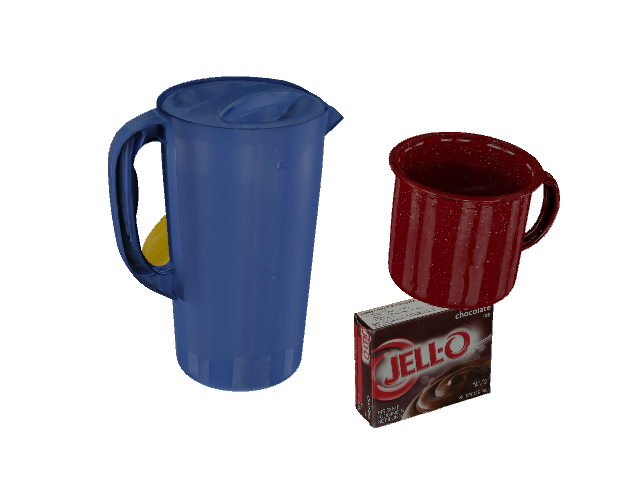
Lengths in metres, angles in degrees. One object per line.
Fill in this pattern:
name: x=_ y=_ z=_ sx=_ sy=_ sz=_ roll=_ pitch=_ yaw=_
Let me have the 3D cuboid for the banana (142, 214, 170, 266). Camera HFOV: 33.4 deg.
banana: x=-0.107 y=-0.016 z=1.061 sx=0.198 sy=0.069 sz=0.037 roll=-14 pitch=22 yaw=21

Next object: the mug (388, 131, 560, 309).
mug: x=0.096 y=-0.013 z=0.663 sx=0.117 sy=0.081 sz=0.093 roll=-10 pitch=33 yaw=-23

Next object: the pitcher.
pitcher: x=-0.074 y=-0.003 z=0.862 sx=0.149 sy=0.243 sz=0.144 roll=11 pitch=26 yaw=17

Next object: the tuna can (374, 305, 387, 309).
tuna can: x=0.083 y=0.106 z=1.156 sx=0.086 sy=0.034 sz=0.086 roll=0 pitch=29 yaw=0

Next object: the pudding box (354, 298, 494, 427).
pudding box: x=0.083 y=0.091 z=0.856 sx=0.113 sy=0.090 sz=0.039 roll=-14 pitch=29 yaw=-23
